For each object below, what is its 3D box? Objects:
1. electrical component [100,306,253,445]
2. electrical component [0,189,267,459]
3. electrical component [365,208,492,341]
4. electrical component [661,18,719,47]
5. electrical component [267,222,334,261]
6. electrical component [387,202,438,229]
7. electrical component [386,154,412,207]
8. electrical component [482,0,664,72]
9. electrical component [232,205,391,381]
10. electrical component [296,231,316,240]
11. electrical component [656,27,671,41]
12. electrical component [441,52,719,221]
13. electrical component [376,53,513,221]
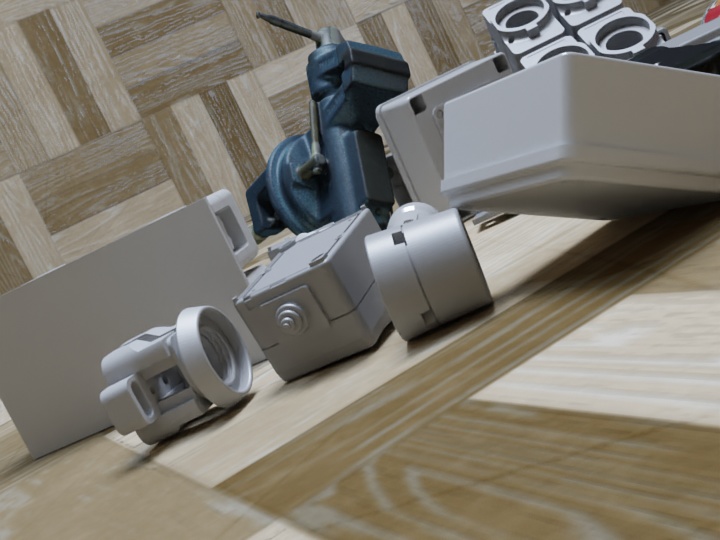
[{"bbox_3d":[-0.095,0.054,0.575,0.057,0.058,0.078,-26,6,17],"label":"electrical component"},{"bbox_3d":[-0.149,0.034,0.702,0.186,0.105,0.060,-24,8,13],"label":"electrical component"},{"bbox_3d":[0.034,0.001,0.525,0.047,0.055,0.055,-21,8,8],"label":"electrical component"},{"bbox_3d":[0.242,-0.142,0.802,0.109,0.056,0.108,-25,8,8],"label":"electrical component"},{"bbox_3d":[-0.040,-0.010,0.886,0.064,0.042,0.081,-24,8,-2],"label":"electrical component"},{"bbox_3d":[0.037,-0.021,0.721,0.040,0.040,0.046,-24,13,13],"label":"electrical component"},{"bbox_3d":[0.106,-0.112,1.021,0.150,0.061,0.089,-28,8,-18],"label":"electrical component"},{"bbox_3d":[0.190,-0.193,0.945,0.105,0.060,0.186,-26,41,3],"label":"electrical component"},{"bbox_3d":[-0.019,0.018,0.579,0.062,0.061,0.096,-24,14,26],"label":"electrical component"},{"bbox_3d":[-0.017,-0.013,0.826,0.062,0.048,0.048,-22,5,-29],"label":"electrical component"},{"bbox_3d":[0.248,-0.178,1.002,0.096,0.061,0.061,-25,8,2],"label":"electrical component"},{"bbox_3d":[0.111,-0.060,0.517,0.109,0.056,0.109,3,-5,-26],"label":"electrical component"},{"bbox_3d":[0.084,-0.104,0.869,0.109,0.108,0.056,-30,11,-27],"label":"electrical component"}]
